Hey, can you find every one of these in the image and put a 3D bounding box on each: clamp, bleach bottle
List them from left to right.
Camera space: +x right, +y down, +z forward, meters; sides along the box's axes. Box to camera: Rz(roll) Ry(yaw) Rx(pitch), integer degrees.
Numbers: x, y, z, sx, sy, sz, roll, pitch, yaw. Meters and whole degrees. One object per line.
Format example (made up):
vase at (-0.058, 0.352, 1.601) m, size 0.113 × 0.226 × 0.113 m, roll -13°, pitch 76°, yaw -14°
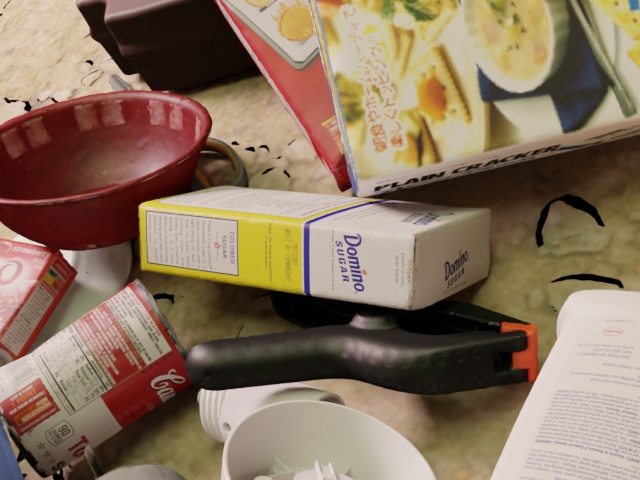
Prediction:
clamp at (0.027, 0.048, 0.557) m, size 0.171 × 0.039 × 0.120 m, roll 2°, pitch 24°, yaw 12°
bleach bottle at (0.095, 0.121, 0.403) m, size 0.103 × 0.068 × 0.250 m, roll 5°, pitch 38°, yaw 37°

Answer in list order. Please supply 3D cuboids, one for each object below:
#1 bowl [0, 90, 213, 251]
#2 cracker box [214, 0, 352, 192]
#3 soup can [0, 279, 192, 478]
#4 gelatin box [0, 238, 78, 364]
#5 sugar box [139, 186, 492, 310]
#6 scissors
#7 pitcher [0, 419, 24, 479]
bowl at (-0.144, -0.039, 0.677) m, size 0.162 × 0.055 × 0.162 m, roll -6°, pitch 29°, yaw 3°
cracker box at (0.024, -0.161, 0.664) m, size 0.164 × 0.072 × 0.214 m, roll -33°, pitch 77°, yaw -2°
soup can at (-0.127, 0.077, 0.595) m, size 0.102 × 0.068 × 0.069 m, roll -33°, pitch 44°, yaw -12°
gelatin box at (-0.210, 0.035, 0.679) m, size 0.089 × 0.030 × 0.073 m, roll 9°, pitch 57°, yaw 32°
sugar box at (-0.004, 0.001, 0.592) m, size 0.176 × 0.048 × 0.093 m, roll 10°, pitch 15°, yaw 32°
scissors at (-0.128, -0.060, 0.760) m, size 0.096 × 0.016 × 0.202 m, roll -46°, pitch 46°, yaw -15°
pitcher at (-0.176, 0.180, 0.494) m, size 0.145 × 0.149 × 0.243 m, roll -31°, pitch 47°, yaw -16°
